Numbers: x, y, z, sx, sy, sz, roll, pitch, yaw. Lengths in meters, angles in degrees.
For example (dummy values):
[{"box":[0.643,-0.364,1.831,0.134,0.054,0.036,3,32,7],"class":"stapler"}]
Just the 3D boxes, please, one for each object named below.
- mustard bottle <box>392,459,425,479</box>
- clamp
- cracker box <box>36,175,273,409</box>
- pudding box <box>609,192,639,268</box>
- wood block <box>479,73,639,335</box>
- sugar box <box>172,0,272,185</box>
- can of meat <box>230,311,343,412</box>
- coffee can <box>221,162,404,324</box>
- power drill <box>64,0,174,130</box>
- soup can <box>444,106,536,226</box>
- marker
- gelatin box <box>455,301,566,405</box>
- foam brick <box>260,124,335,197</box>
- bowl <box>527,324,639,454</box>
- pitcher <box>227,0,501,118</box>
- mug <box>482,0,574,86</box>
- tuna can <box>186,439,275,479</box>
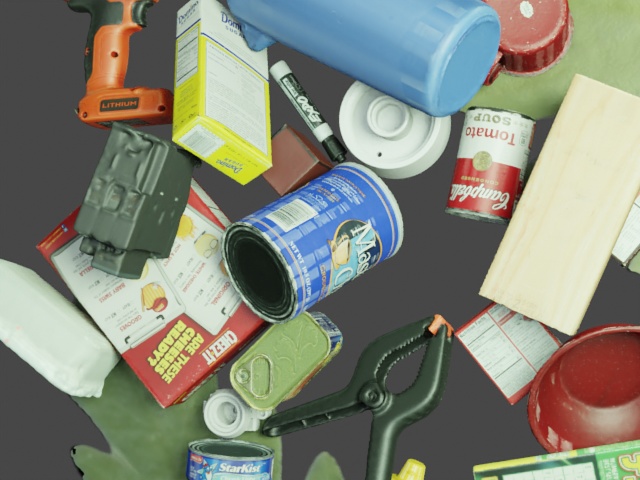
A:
[{"box":[0.059,0.301,1.019,0.096,0.058,0.191,21,91,13],"class":"mustard bottle"},{"box":[0.047,0.155,1.028,0.165,0.036,0.210,30,83,34],"class":"clamp"},{"box":[-0.154,0.034,1.073,0.164,0.072,0.214,-42,80,7],"class":"cracker box"},{"box":[0.270,-0.043,0.999,0.113,0.039,0.090,41,99,14],"class":"pudding box"},{"box":[0.226,-0.029,0.943,0.090,0.090,0.206,24,95,15],"class":"wood block"},{"box":[-0.093,-0.147,1.017,0.048,0.093,0.176,-33,43,29],"class":"sugar box"},{"box":[-0.029,0.114,1.035,0.102,0.084,0.057,-45,79,7],"class":"can of meat"},{"box":[-0.007,0.001,0.992,0.140,0.103,0.103,-31,78,-33],"class":"coffee can"},{"box":[-0.184,-0.213,1.101,0.185,0.057,0.187,-5,84,16],"class":"power drill"},{"box":[0.161,-0.069,1.010,0.068,0.068,0.102,12,89,13],"class":"soup can"},{"box":[-0.010,-0.128,1.075,0.020,0.020,0.121,-36,80,9],"class":"marker"},{"box":[0.184,0.100,1.016,0.073,0.030,0.089,-40,80,9],"class":"gelatin box"},{"box":[-0.026,-0.073,1.047,0.051,0.078,0.053,-44,77,8],"class":"foam brick"},{"box":[0.265,0.133,0.963,0.162,0.055,0.162,1,118,3],"class":"bowl"},{"box":[0.045,-0.220,0.978,0.243,0.149,0.144,33,62,27],"class":"pitcher"},{"box":[0.184,-0.197,1.003,0.093,0.081,0.117,39,96,11],"class":"mug"},{"box":[-0.088,0.219,1.042,0.086,0.086,0.034,5,90,13],"class":"tuna can"}]
